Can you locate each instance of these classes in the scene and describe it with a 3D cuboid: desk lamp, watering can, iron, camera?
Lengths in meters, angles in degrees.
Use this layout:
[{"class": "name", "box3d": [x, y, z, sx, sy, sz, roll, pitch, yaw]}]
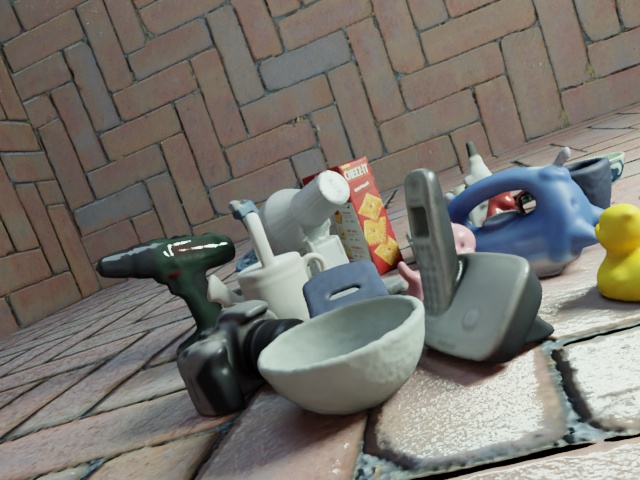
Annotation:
[{"class": "desk lamp", "box3d": [0.008, 0.003, 0.918, 0.118, 0.213, 0.202, -26, 9, -37]}, {"class": "watering can", "box3d": [-0.078, 0.055, 0.843, 0.173, 0.194, 0.100, -24, 8, -28]}, {"class": "iron", "box3d": [0.235, -0.023, 0.765, 0.257, 0.141, 0.119, -15, 9, 37]}, {"class": "camera", "box3d": [-0.076, 0.127, 0.667, 0.136, 0.101, 0.143, -13, 10, 46]}]

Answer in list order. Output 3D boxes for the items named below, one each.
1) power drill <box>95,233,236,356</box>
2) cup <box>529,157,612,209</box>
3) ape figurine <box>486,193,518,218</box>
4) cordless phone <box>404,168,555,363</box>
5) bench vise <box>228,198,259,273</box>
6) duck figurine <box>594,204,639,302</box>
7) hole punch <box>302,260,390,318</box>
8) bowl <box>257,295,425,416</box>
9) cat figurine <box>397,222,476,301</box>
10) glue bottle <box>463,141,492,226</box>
[{"class": "power drill", "box3d": [-0.238, 0.089, 0.986, 0.230, 0.208, 0.075, -24, 8, -30]}, {"class": "cup", "box3d": [0.375, -0.060, 0.845, 0.117, 0.095, 0.092, -17, 8, 28]}, {"class": "ape figurine", "box3d": [0.304, -0.045, 0.944, 0.076, 0.092, 0.078, -13, 10, 45]}, {"class": "cordless phone", "box3d": [0.133, 0.018, 0.551, 0.094, 0.185, 0.147, -23, 7, -20]}, {"class": "bench vise", "box3d": [-0.121, 0.007, 1.245, 0.121, 0.220, 0.208, -18, 7, 20]}, {"class": "duck figurine", "box3d": [0.303, 0.007, 0.557, 0.077, 0.086, 0.104, -20, 7, 1]}, {"class": "hole punch", "box3d": [0.039, 0.082, 0.729, 0.108, 0.091, 0.101, -21, 7, -2]}, {"class": "bowl", "box3d": [0.030, 0.117, 0.544, 0.167, 0.075, 0.167, -20, 7, 3]}, {"class": "cat figurine", "box3d": [0.148, 0.030, 0.701, 0.128, 0.118, 0.067, -24, 8, -25]}, {"class": "glue bottle", "box3d": [0.292, -0.095, 1.029, 0.078, 0.173, 0.037, -19, 7, 9]}]
